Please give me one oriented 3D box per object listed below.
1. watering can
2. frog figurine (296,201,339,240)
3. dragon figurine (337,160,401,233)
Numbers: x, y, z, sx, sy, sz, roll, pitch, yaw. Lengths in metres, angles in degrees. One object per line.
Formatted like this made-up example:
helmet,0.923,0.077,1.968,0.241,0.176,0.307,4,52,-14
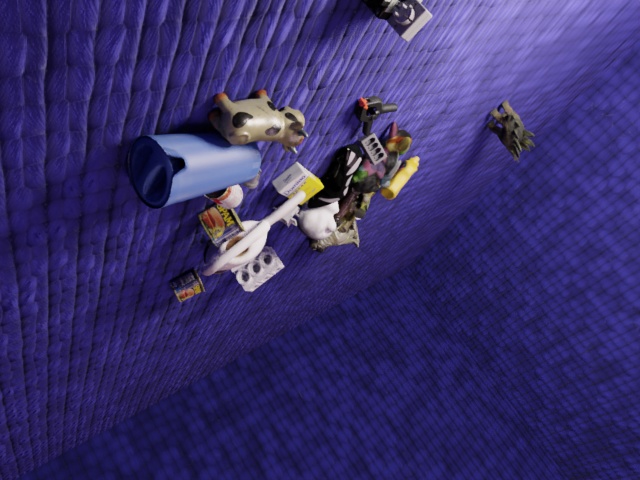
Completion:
watering can,-0.195,-0.010,1.413,0.353,0.103,0.222,-41,-169,-30
frog figurine,0.005,-0.083,1.640,0.157,0.138,0.124,-41,171,28
dragon figurine,0.146,-0.151,1.862,0.407,0.122,0.245,-38,-179,15
